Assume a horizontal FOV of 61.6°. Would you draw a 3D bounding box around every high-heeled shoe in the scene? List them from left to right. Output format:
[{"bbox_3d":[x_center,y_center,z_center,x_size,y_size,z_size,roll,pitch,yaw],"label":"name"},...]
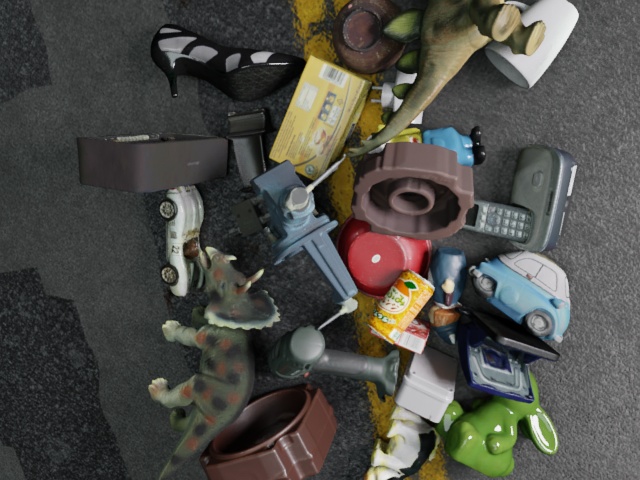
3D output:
[{"bbox_3d":[-0.151,-0.302,0.867,0.249,0.086,0.145,-9,68,1],"label":"high-heeled shoe"}]

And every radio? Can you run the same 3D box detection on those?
[{"bbox_3d":[-0.254,-0.127,0.840,0.131,0.229,0.073,10,104,20],"label":"radio"}]

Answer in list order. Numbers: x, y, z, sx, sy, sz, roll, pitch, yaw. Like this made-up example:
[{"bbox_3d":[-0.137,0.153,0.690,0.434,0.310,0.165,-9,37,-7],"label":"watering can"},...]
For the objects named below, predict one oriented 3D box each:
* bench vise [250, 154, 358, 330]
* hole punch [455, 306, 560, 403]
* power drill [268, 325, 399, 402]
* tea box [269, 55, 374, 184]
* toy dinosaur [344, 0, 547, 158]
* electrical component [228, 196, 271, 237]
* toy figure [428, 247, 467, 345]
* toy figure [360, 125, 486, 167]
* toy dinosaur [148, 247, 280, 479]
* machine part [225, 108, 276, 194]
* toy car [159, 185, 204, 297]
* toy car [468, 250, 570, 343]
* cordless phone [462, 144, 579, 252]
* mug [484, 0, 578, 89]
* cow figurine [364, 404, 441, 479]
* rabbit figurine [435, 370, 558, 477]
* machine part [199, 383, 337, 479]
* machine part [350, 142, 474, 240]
[{"bbox_3d":[-0.010,0.003,0.804,0.129,0.223,0.240,-31,87,-24],"label":"bench vise"},{"bbox_3d":[0.261,0.164,0.777,0.142,0.116,0.092,16,105,-10],"label":"hole punch"},{"bbox_3d":[0.018,0.203,0.881,0.207,0.232,0.086,17,64,2],"label":"power drill"},{"bbox_3d":[0.002,-0.184,0.830,0.098,0.068,0.169,30,110,9],"label":"tea box"},{"bbox_3d":[0.187,-0.296,0.689,0.199,0.105,0.471,35,96,43],"label":"toy dinosaur"},{"bbox_3d":[-0.124,-0.042,0.927,0.094,0.021,0.063,-23,94,22],"label":"electrical component"},{"bbox_3d":[0.197,0.089,0.835,0.058,0.064,0.154,14,111,40],"label":"toy figure"},{"bbox_3d":[0.147,-0.119,0.794,0.180,0.082,0.089,-5,134,11],"label":"toy figure"},{"bbox_3d":[-0.171,0.221,0.896,0.192,0.131,0.404,-2,78,29],"label":"toy dinosaur"},{"bbox_3d":[-0.112,-0.146,0.892,0.084,0.039,0.138,-2,100,12],"label":"machine part"},{"bbox_3d":[-0.239,-0.001,0.944,0.056,0.073,0.201,8,105,19],"label":"toy car"},{"bbox_3d":[0.301,0.068,0.783,0.162,0.109,0.103,39,99,14],"label":"toy car"},{"bbox_3d":[0.264,-0.069,0.778,0.184,0.088,0.146,15,107,33],"label":"cordless phone"},{"bbox_3d":[0.281,-0.278,0.723,0.107,0.080,0.110,-45,75,12],"label":"mug"},{"bbox_3d":[0.137,0.374,0.920,0.098,0.068,0.167,22,109,5],"label":"cow figurine"},{"bbox_3d":[0.285,0.274,0.826,0.159,0.121,0.170,31,95,5],"label":"rabbit figurine"},{"bbox_3d":[-0.085,0.335,0.904,0.202,0.201,0.087,-21,99,21],"label":"machine part"},{"bbox_3d":[0.128,-0.066,0.756,0.180,0.179,0.056,-1,58,17],"label":"machine part"}]
